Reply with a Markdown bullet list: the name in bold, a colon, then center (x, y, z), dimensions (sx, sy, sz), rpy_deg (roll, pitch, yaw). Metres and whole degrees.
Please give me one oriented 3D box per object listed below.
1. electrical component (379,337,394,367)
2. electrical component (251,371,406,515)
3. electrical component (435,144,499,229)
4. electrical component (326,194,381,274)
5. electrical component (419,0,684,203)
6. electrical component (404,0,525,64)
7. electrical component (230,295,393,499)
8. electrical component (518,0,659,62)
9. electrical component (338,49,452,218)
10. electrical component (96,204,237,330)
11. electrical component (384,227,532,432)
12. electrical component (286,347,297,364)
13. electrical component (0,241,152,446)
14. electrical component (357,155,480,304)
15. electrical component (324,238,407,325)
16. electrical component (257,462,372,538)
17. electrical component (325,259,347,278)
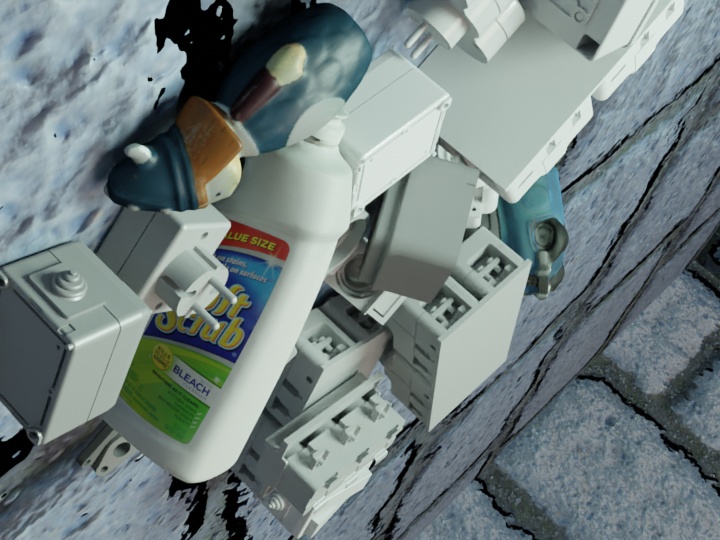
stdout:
- **electrical component**: center (0.019, 0.060, 1.037), dimensions (0.045, 0.055, 0.045), rpy_deg (-42, 162, -18)
- **electrical component**: center (-0.023, 0.146, 0.903), dimensions (0.121, 0.063, 0.078), rpy_deg (-31, 156, -43)
- **electrical component**: center (0.088, -0.082, 0.883), dimensions (0.057, 0.058, 0.078), rpy_deg (84, 9, -62)
- **electrical component**: center (-0.031, -0.034, 0.718), dimensions (0.089, 0.056, 0.050), rpy_deg (-37, 159, -32)
- **electrical component**: center (0.129, -0.152, 0.762), dimensions (0.186, 0.105, 0.060), rpy_deg (-49, 163, 3)
- **electrical component**: center (0.054, -0.160, 0.656), dimensions (0.073, 0.052, 0.138), rpy_deg (-49, 163, 2)
- **electrical component**: center (-0.051, 0.107, 0.964), dimensions (0.105, 0.060, 0.186), rpy_deg (-29, 154, -46)
- **electrical component**: center (0.143, -0.208, 0.674), dimensions (0.056, 0.109, 0.108), rpy_deg (-30, 155, -38)
- **electrical component**: center (0.010, -0.092, 0.680), dimensions (0.096, 0.061, 0.061), rpy_deg (-39, 161, -26)
- **electrical component**: center (-0.099, 0.000, 0.595), dimensions (0.065, 0.077, 0.047), rpy_deg (-54, 161, 19)
- **electrical component**: center (0.081, 0.053, 0.942), dimensions (0.105, 0.060, 0.186), rpy_deg (-40, 157, -20)
- **electrical component**: center (-0.086, 0.071, 0.824), dimensions (0.066, 0.047, 0.076), rpy_deg (-44, 162, -12)
- **electrical component**: center (-0.153, 0.032, 0.560), dimensions (0.061, 0.062, 0.096), rpy_deg (-28, 153, -48)
- **electrical component**: center (0.039, -0.029, 0.759), dimensions (0.113, 0.057, 0.078), rpy_deg (111, -5, -74)
- **electrical component**: center (0.000, 0.000, 0.845), dimensions (0.042, 0.081, 0.064), rpy_deg (-50, -175, 7)
- **electrical component**: center (-0.042, 0.192, 0.959), dimensions (0.096, 0.061, 0.061), rpy_deg (-31, 156, -43)
- **electrical component**: center (-0.034, -0.010, 0.788), dimensions (0.078, 0.040, 0.040), rpy_deg (-50, 162, 8)
